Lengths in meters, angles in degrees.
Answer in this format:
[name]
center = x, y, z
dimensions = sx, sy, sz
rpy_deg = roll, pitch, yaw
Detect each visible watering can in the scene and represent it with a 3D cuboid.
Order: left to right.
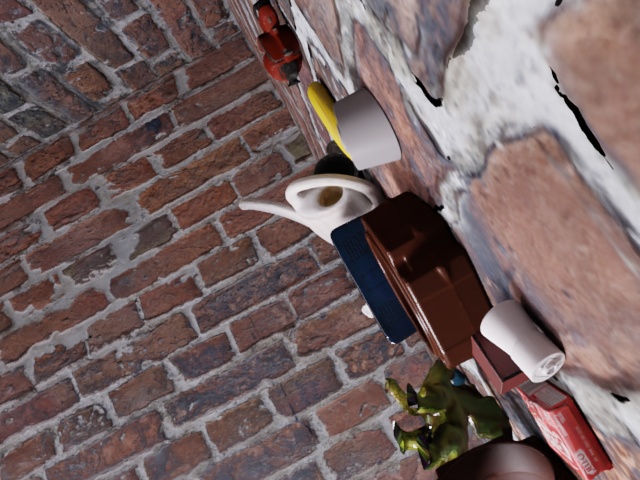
[watering can]
center = 0.003, -0.055, 1.093
dimensions = 0.346, 0.106, 0.221
rpy_deg = -7, -38, 41

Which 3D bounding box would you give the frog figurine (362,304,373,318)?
[frog figurine]
center = 0.187, 0.160, 1.490
dimensions = 0.159, 0.136, 0.123
rpy_deg = -30, 9, 0

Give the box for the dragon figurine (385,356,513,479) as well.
[dragon figurine]
center = 0.259, 0.346, 0.937
dimensions = 0.243, 0.419, 0.119
rpy_deg = 3, -34, -22
